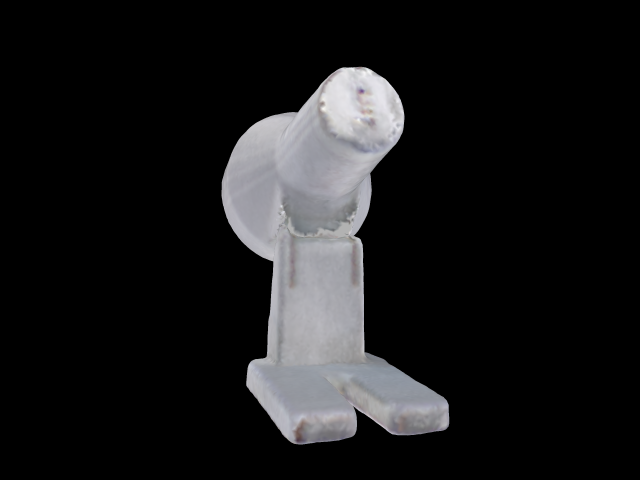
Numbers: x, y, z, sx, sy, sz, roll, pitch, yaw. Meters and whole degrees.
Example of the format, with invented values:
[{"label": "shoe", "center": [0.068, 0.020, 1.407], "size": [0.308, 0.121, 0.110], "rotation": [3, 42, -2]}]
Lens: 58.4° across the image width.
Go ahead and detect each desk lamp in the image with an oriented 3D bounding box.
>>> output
[{"label": "desk lamp", "center": [0.004, 0.001, 0.400], "size": [0.118, 0.213, 0.203], "rotation": [-1, 2, -19]}]
